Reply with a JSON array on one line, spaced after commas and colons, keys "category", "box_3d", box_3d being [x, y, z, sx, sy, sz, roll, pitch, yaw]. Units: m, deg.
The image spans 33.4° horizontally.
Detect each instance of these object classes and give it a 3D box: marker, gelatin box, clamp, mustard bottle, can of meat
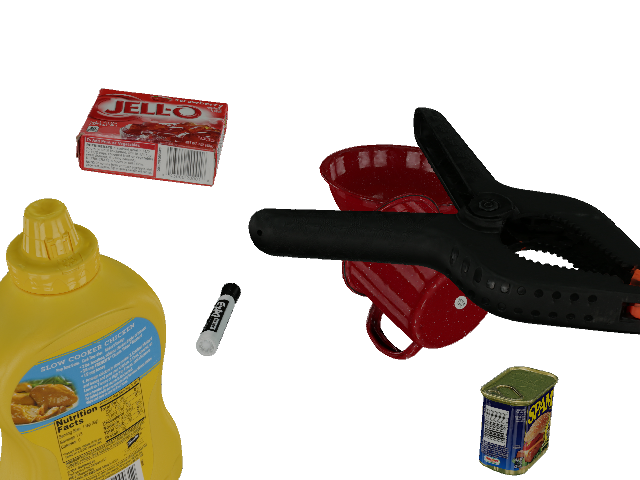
[{"category": "marker", "box_3d": [-0.093, 0.071, 0.991, 0.020, 0.020, 0.121, 0, 22, 7]}, {"category": "gelatin box", "box_3d": [-0.109, -0.070, 0.702, 0.089, 0.030, 0.073, 7, 31, -2]}, {"category": "clamp", "box_3d": [0.077, -0.002, 0.566, 0.164, 0.036, 0.210, -30, 45, -33]}, {"category": "mustard bottle", "box_3d": [-0.120, 0.064, 0.521, 0.096, 0.192, 0.058, -25, 42, -30]}, {"category": "can of meat", "box_3d": [0.208, 0.190, 1.126, 0.058, 0.084, 0.101, 11, 16, 31]}]

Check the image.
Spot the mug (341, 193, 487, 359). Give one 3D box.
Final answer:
[{"category": "mug", "box_3d": [0.071, 0.035, 0.787, 0.093, 0.117, 0.082, 7, 28, -43]}]

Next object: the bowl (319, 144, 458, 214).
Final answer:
[{"category": "bowl", "box_3d": [0.078, -0.042, 1.039, 0.162, 0.055, 0.162, 3, 24, -2]}]
